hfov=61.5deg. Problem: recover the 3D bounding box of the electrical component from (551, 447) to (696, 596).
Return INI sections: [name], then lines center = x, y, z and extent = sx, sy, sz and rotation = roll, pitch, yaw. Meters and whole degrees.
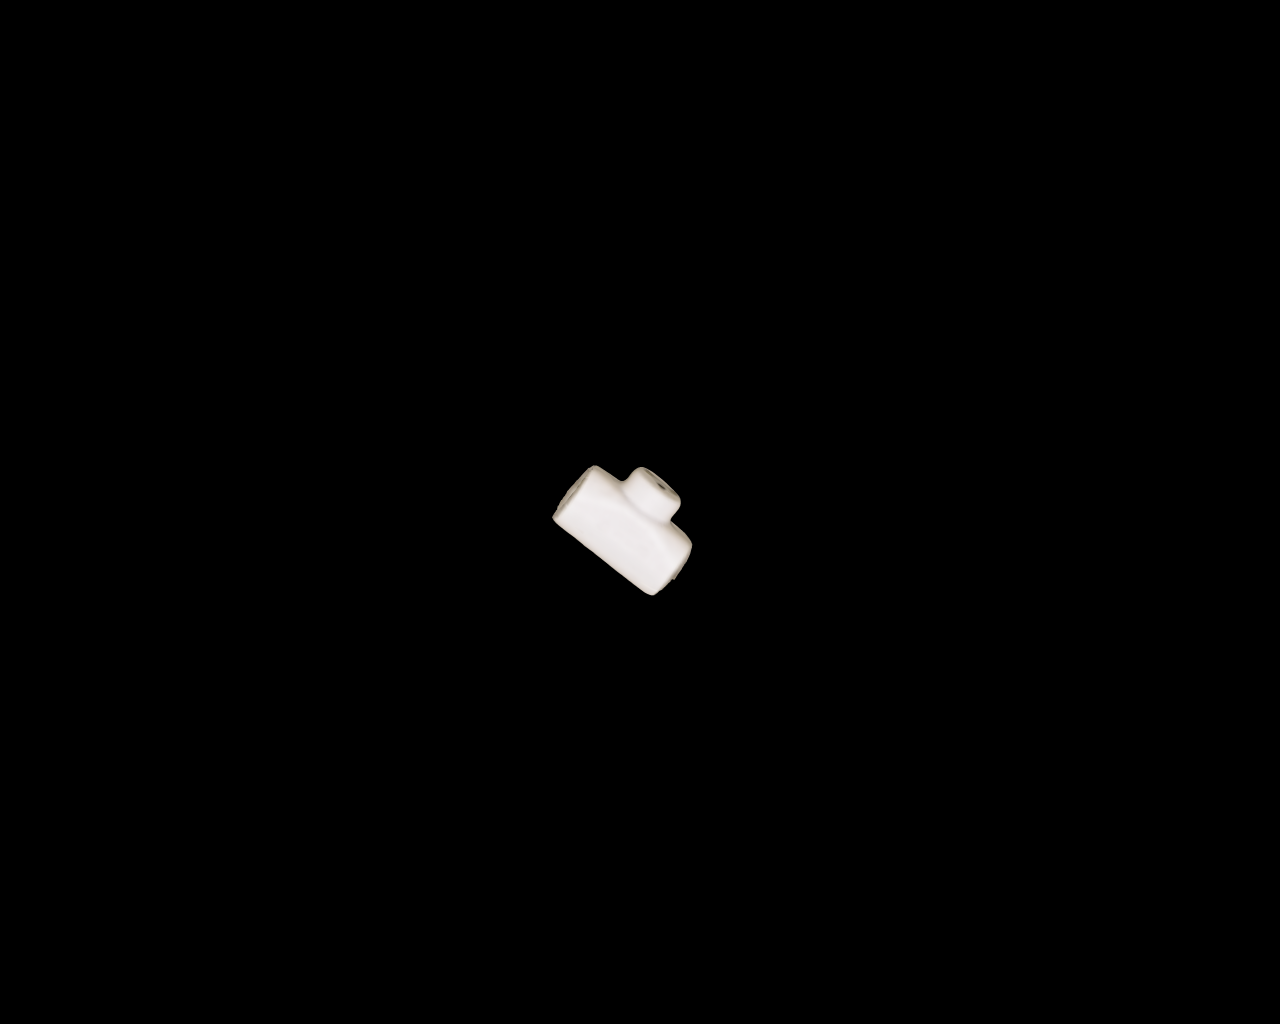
[electrical component]
center = 0.001, -0.003, 0.650
extent = 0.077, 0.079, 0.044
rotation = 38, 9, -7
